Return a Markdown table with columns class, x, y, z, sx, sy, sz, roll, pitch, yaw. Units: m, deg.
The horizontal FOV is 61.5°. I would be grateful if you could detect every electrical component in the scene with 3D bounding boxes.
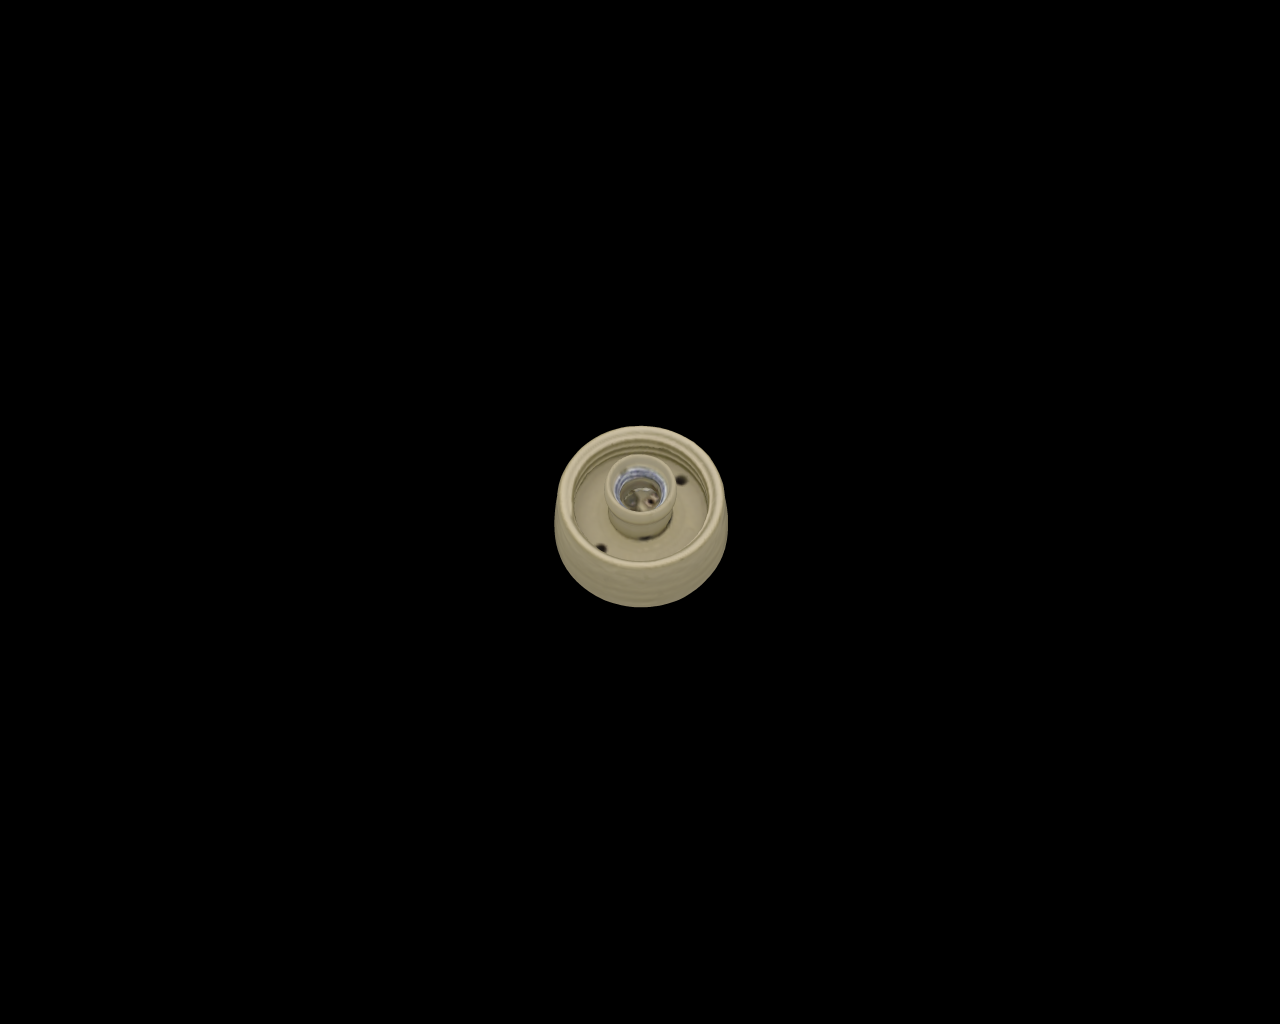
| class | x | y | z | sx | sy | sz | roll | pitch | yaw |
| --- | --- | --- | --- | --- | --- | --- | --- | --- | --- |
| electrical component | 0.001 | -0.003 | 0.650 | 0.108 | 0.108 | 0.060 | 0 | -28 | 0 |
